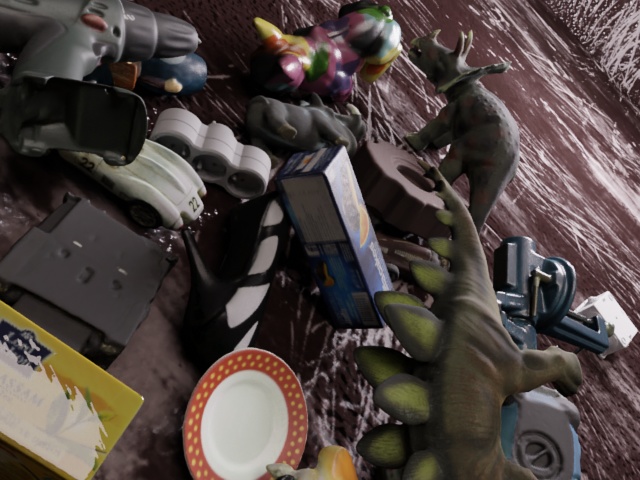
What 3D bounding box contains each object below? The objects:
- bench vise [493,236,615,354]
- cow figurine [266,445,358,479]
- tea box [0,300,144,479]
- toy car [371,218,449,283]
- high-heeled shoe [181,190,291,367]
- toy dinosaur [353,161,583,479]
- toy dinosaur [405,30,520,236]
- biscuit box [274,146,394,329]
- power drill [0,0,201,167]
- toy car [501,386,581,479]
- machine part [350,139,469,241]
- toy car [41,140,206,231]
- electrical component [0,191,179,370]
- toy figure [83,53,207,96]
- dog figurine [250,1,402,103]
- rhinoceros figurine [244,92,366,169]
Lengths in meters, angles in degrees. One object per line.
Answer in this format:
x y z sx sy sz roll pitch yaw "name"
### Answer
0.329 0.112 0.770 0.240 0.129 0.224 23 46 -15 "bench vise"
-0.032 0.231 0.415 0.167 0.098 0.068 -46 117 -57 "cow figurine"
-0.215 0.097 0.351 0.169 0.098 0.068 39 44 -12 "tea box"
0.136 0.030 0.725 0.202 0.053 0.089 21 51 -28 "toy car"
-0.055 0.029 0.561 0.249 0.086 0.145 -31 102 -56 "high-heeled shoe"
0.139 0.121 0.519 0.198 0.105 0.471 18 55 -10 "toy dinosaur"
0.247 -0.156 0.850 0.131 0.192 0.405 8 54 -33 "toy dinosaur"
0.022 0.004 0.573 0.063 0.059 0.202 -60 136 -48 "biscuit box"
-0.204 -0.161 0.482 0.232 0.086 0.207 2 51 -29 "power drill"
0.222 0.241 0.596 0.109 0.102 0.162 18 53 1 "toy car"
0.122 -0.073 0.754 0.179 0.056 0.179 26 29 -15 "machine part"
-0.203 -0.084 0.527 0.201 0.056 0.073 36 43 -12 "toy car"
-0.197 0.040 0.439 0.115 0.058 0.134 32 44 -14 "electrical component"
-0.207 -0.197 0.611 0.154 0.057 0.064 -7 26 -41 "toy figure"
0.001 -0.267 0.750 0.108 0.191 0.219 61 28 6 "dog figurine"
-0.015 -0.145 0.722 0.190 0.073 0.112 -2 51 -38 "rhinoceros figurine"
